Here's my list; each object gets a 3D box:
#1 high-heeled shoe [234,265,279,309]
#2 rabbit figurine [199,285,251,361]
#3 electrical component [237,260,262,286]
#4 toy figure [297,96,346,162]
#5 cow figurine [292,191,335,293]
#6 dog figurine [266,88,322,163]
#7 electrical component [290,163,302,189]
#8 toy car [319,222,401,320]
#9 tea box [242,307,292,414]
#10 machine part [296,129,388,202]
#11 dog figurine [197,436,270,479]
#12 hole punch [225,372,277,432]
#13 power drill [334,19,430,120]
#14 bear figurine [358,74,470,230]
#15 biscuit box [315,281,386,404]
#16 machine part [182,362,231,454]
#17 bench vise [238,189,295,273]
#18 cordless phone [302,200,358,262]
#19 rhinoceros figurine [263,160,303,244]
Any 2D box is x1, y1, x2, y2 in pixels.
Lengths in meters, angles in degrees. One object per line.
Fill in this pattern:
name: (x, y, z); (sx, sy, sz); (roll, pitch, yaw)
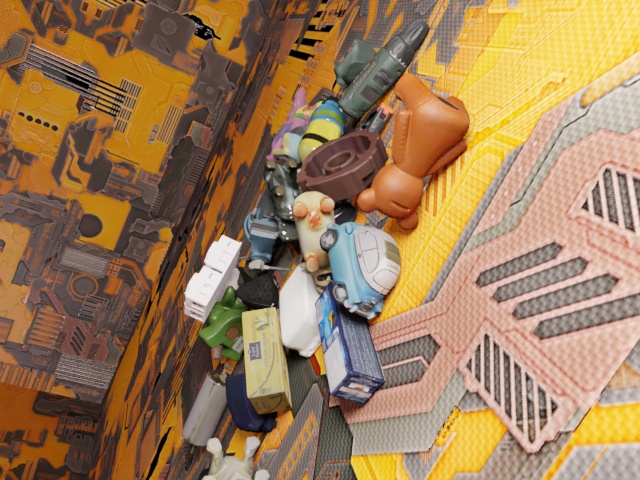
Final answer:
high-heeled shoe: (-0.120, 0.137, 1.163); (0.086, 0.145, 0.249); (-34, 28, -9)
rabbit figurine: (-0.241, 0.193, 1.348); (0.170, 0.121, 0.159); (24, 84, 57)
electrical component: (-0.185, 0.098, 1.435); (0.078, 0.045, 0.102); (-11, 58, 31)
toy figure: (0.005, -0.230, 1.160); (0.082, 0.089, 0.180); (105, 176, -64)
cow figurine: (-0.002, 0.008, 0.952); (0.127, 0.085, 0.194); (-109, 6, -71)
dog figurine: (-0.045, -0.284, 1.375); (0.192, 0.108, 0.219); (-4, 64, 67)
electrical component: (-0.042, -0.119, 1.225); (0.134, 0.058, 0.114); (-5, 89, 62)
toy car: (0.071, 0.034, 0.828); (0.103, 0.109, 0.162); (-32, 48, 29)
tea box: (-0.100, 0.223, 1.000); (0.098, 0.068, 0.170); (80, 179, -52)
machine part: (0.043, -0.135, 0.996); (0.179, 0.056, 0.179); (-23, 30, 14)
dog figurine: (-0.173, 0.484, 1.011); (0.172, 0.121, 0.190); (-94, 19, -53)
hole punch: (-0.139, 0.320, 1.070); (0.142, 0.092, 0.116); (-27, 50, 53)
power drill: (0.115, -0.365, 1.120); (0.232, 0.086, 0.207); (-52, 32, 12)
bear figurine: (0.137, -0.124, 0.802); (0.132, 0.120, 0.195); (-96, 29, -55)
biscuit box: (0.040, 0.153, 0.836); (0.059, 0.063, 0.203); (-57, 24, 27)
machine part: (-0.268, 0.404, 1.299); (0.243, 0.079, 0.079); (-66, 22, 8)
bench vise: (-0.131, 0.005, 1.305); (0.240, 0.129, 0.224); (108, 161, -59)
cordless phone: (-0.002, -0.003, 1.081); (0.147, 0.089, 0.184); (-133, 55, -65)
rhinoceros figurine: (-0.081, -0.085, 1.167); (0.112, 0.073, 0.190); (-44, 57, 54)
